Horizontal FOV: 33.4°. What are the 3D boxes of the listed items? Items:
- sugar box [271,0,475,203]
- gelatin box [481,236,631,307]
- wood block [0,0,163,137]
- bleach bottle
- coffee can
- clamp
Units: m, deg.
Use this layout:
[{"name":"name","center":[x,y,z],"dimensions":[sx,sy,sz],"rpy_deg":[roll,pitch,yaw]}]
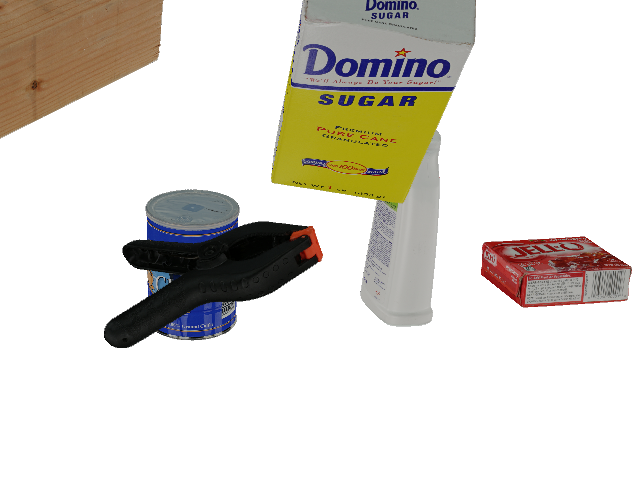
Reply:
[{"name":"sugar box","center":[0.025,-0.086,0.635],"dimensions":[0.093,0.048,0.176],"rpy_deg":[8,-25,-4]},{"name":"gelatin box","center":[0.174,0.022,0.798],"dimensions":[0.089,0.030,0.073],"rpy_deg":[-3,18,-14]},{"name":"wood block","center":[-0.238,-0.175,0.918],"dimensions":[0.090,0.091,0.205],"rpy_deg":[30,43,21]},{"name":"bleach bottle","center":[0.102,-0.034,1.232],"dimensions":[0.068,0.251,0.103],"rpy_deg":[-2,22,-23]},{"name":"coffee can","center":[-0.143,0.026,1.196],"dimensions":[0.103,0.140,0.103],"rpy_deg":[3,24,-1]},{"name":"clamp","center":[-0.086,0.029,0.809],"dimensions":[0.172,0.039,0.120],"rpy_deg":[-12,40,17]}]
